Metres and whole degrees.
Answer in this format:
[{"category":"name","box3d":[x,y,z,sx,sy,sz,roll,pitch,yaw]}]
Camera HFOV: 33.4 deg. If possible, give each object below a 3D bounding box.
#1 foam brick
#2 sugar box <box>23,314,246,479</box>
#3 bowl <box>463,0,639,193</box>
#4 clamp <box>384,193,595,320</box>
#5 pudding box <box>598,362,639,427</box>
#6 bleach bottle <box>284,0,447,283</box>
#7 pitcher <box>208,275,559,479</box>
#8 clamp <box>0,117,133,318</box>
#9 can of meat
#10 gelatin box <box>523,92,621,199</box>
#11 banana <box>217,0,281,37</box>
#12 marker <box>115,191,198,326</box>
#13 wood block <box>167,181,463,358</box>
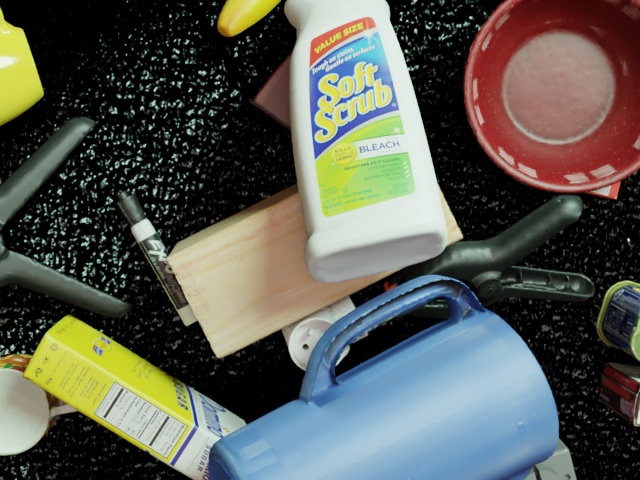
[{"category":"foam brick","box3d":[-0.008,-0.106,0.845,0.078,0.053,0.051,36,94,-6]},{"category":"sugar box","box3d":[-0.142,0.127,0.847,0.176,0.093,0.048,30,95,-5]},{"category":"bowl","box3d":[0.187,-0.117,0.814,0.162,0.055,0.162,0,97,2]},{"category":"clamp","box3d":[0.141,0.031,0.859,0.172,0.039,0.120,-20,130,16]},{"category":"pudding box","box3d":[0.293,0.131,0.858,0.113,0.090,0.039,7,95,-3]},{"category":"bleach bottle","box3d":[0.016,-0.100,0.771,0.102,0.068,0.251,-13,67,1]},{"category":"pitcher","box3d":[0.042,0.142,0.792,0.242,0.145,0.149,-22,59,-22]},{"category":"clamp","box3d":[-0.256,-0.010,0.832,0.209,0.036,0.164,-6,93,-22]},{"category":"can of meat","box3d":[0.285,0.075,0.855,0.102,0.084,0.057,16,96,-3]},{"category":"gelatin box","box3d":[0.203,-0.078,0.864,0.089,0.030,0.073,12,96,0]},{"category":"banana","box3d":[-0.016,-0.242,0.823,0.037,0.069,0.198,40,110,12]},{"category":"marker","box3d":[-0.132,0.014,0.871,0.020,0.020,0.121,-29,96,2]},{"category":"wood block","box3d":[-0.005,0.002,0.837,0.206,0.091,0.090,-26,97,1]}]
